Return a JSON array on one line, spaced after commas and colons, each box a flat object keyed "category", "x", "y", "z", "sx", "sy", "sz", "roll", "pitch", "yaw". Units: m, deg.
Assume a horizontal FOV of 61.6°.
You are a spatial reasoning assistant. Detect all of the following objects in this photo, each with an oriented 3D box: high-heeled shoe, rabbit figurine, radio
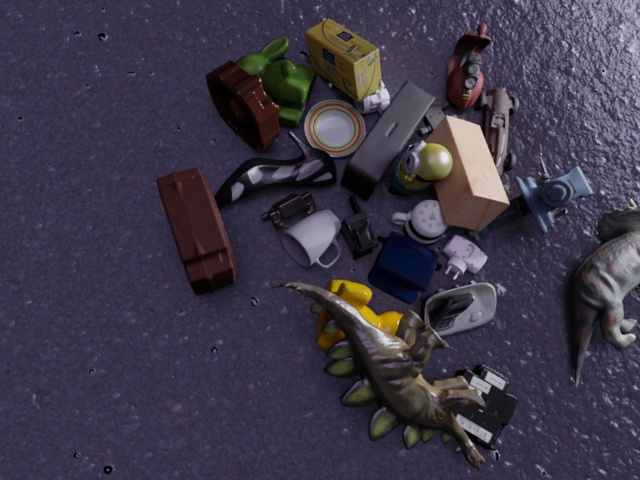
[{"category": "high-heeled shoe", "x": -0.089, "y": -0.108, "z": 1.086, "sx": 0.249, "sy": 0.086, "sz": 0.145, "roll": -39, "pitch": 112, "yaw": 3}, {"category": "rabbit figurine", "x": -0.097, "y": -0.342, "z": 1.108, "sx": 0.170, "sy": 0.121, "sz": 0.159, "roll": 20, "pitch": 67, "yaw": -2}, {"category": "rabbit figurine", "x": 0.088, "y": 0.163, "z": 0.991, "sx": 0.173, "sy": 0.122, "sz": 0.162, "roll": 17, "pitch": 76, "yaw": -20}, {"category": "radio", "x": 0.132, "y": -0.194, "z": 1.081, "sx": 0.073, "sy": 0.131, "sz": 0.229, "roll": 35, "pitch": 74, "yaw": 4}]

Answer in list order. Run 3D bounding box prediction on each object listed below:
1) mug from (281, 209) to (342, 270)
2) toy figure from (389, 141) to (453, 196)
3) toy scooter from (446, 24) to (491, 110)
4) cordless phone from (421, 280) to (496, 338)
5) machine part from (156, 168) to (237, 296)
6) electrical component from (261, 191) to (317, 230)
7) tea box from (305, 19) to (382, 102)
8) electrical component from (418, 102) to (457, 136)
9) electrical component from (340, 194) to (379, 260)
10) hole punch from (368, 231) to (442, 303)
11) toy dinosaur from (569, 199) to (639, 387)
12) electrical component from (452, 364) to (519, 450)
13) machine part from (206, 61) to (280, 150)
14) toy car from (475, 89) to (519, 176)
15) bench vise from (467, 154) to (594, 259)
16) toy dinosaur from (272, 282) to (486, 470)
[{"category": "mug", "x": -0.002, "y": -0.003, "z": 1.044, "sx": 0.110, "sy": 0.080, "sz": 0.107, "roll": 43, "pitch": 66, "yaw": 11}, {"category": "toy figure", "x": 0.191, "y": -0.135, "z": 1.045, "sx": 0.089, "sy": 0.180, "sz": 0.082, "roll": -5, "pitch": 78, "yaw": -9}, {"category": "toy scooter", "x": 0.321, "y": -0.379, "z": 1.147, "sx": 0.075, "sy": 0.135, "sz": 0.184, "roll": 10, "pitch": 75, "yaw": -4}, {"category": "cordless phone", "x": 0.266, "y": 0.113, "z": 0.980, "sx": 0.147, "sy": 0.184, "sz": 0.089, "roll": -12, "pitch": 72, "yaw": -8}, {"category": "machine part", "x": -0.217, "y": -0.012, "z": 0.963, "sx": 0.087, "sy": 0.201, "sz": 0.201, "roll": -17, "pitch": 77, "yaw": -12}, {"category": "electrical component", "x": -0.059, "y": -0.058, "z": 1.059, "sx": 0.102, "sy": 0.078, "sz": 0.045, "roll": -31, "pitch": 104, "yaw": -18}, {"category": "tea box", "x": 0.048, "y": -0.372, "z": 1.111, "sx": 0.068, "sy": 0.098, "sz": 0.170, "roll": -34, "pitch": 53, "yaw": -13}, {"category": "electrical component", "x": 0.249, "y": -0.262, "z": 1.167, "sx": 0.094, "sy": 0.021, "sz": 0.063, "roll": -25, "pitch": 78, "yaw": -10}, {"category": "electrical component", "x": 0.069, "y": -0.028, "z": 1.059, "sx": 0.048, "sy": 0.075, "sz": 0.119, "roll": -22, "pitch": 82, "yaw": -11}, {"category": "hole punch", "x": 0.166, "y": 0.046, "z": 1.042, "sx": 0.142, "sy": 0.092, "sz": 0.116, "roll": 26, "pitch": 70, "yaw": 6}, {"category": "toy dinosaur", "x": 0.573, "y": 0.079, "z": 1.057, "sx": 0.405, "sy": 0.131, "sz": 0.192, "roll": -42, "pitch": 69, "yaw": -10}, {"category": "electrical component", "x": 0.295, "y": 0.301, "z": 0.995, "sx": 0.115, "sy": 0.058, "sz": 0.134, "roll": 32, "pitch": 74, "yaw": 2}, {"category": "machine part", "x": -0.149, "y": -0.263, "z": 1.056, "sx": 0.056, "sy": 0.179, "sz": 0.179, "roll": -41, "pitch": 82, "yaw": -18}, {"category": "toy car", "x": 0.379, "y": -0.235, "z": 1.156, "sx": 0.089, "sy": 0.053, "sz": 0.202, "roll": 11, "pitch": 73, "yaw": -5}, {"category": "bench vise", "x": 0.409, "y": -0.069, "z": 1.066, "sx": 0.241, "sy": 0.223, "sz": 0.128, "roll": -28, "pitch": 95, "yaw": 21}, {"category": "toy dinosaur", "x": 0.118, "y": 0.217, "z": 0.902, "sx": 0.198, "sy": 0.105, "sz": 0.471, "roll": -39, "pitch": 95, "yaw": -5}]
